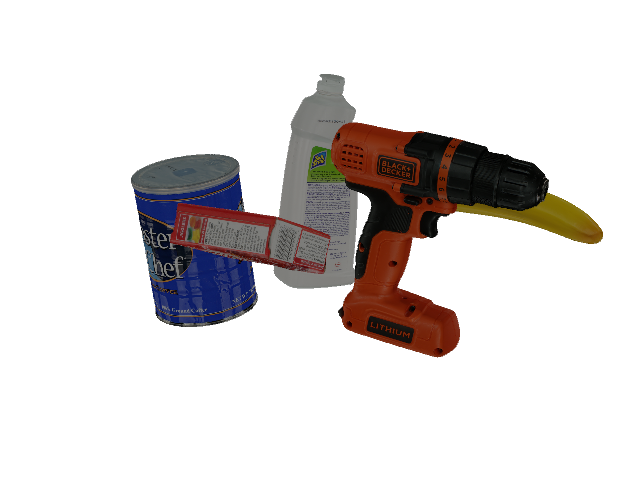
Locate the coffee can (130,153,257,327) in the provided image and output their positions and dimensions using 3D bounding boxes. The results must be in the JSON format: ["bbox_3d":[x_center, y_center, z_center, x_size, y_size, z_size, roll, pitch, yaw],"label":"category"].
[{"bbox_3d":[-0.120,-0.002,1.028,0.103,0.140,0.103,-6,20,2],"label":"coffee can"}]

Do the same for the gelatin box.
[{"bbox_3d":[-0.044,0.000,0.701,0.073,0.030,0.089,9,-4,24],"label":"gelatin box"}]

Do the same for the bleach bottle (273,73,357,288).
[{"bbox_3d":[0.006,-0.071,1.266,0.102,0.251,0.068,-4,22,-30],"label":"bleach bottle"}]

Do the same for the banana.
[{"bbox_3d":[0.198,-0.032,1.104,0.198,0.037,0.069,11,39,23],"label":"banana"}]

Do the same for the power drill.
[{"bbox_3d":[0.091,0.001,0.903,0.185,0.188,0.057,16,25,24],"label":"power drill"}]
